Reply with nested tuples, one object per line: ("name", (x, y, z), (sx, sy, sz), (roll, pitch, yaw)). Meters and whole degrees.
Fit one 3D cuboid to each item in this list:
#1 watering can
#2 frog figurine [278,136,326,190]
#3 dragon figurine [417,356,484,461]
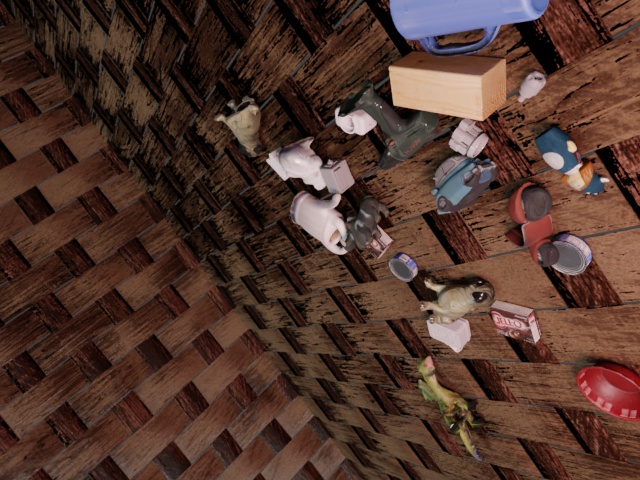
("watering can", (0.005, -0.081, 1.601), (0.227, 0.105, 0.340), (36, 157, 26))
("frog figurine", (-0.048, -0.215, 1.525), (0.136, 0.124, 0.158), (-15, 101, 38))
("dragon figurine", (0.438, 0.577, 1.805), (0.245, 0.123, 0.403), (35, 151, 60))
